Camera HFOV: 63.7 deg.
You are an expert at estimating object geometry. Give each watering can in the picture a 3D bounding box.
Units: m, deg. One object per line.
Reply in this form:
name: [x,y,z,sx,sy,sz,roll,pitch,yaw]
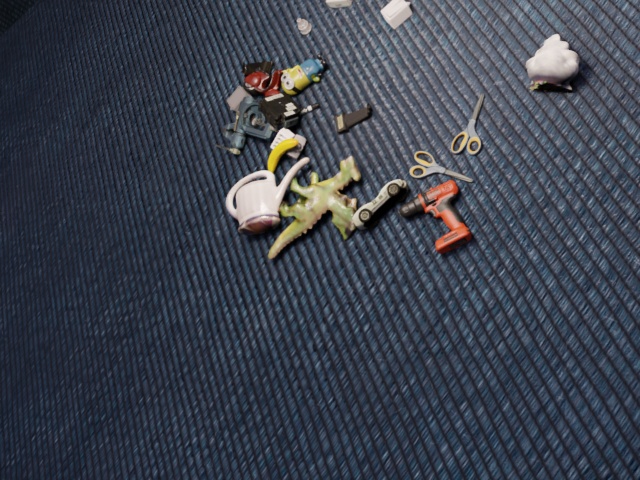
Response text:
watering can: [-0.177,-0.143,1.749,0.345,0.103,0.228,-19,66,23]

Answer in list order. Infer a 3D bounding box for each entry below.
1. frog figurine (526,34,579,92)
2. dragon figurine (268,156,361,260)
frog figurine: [0.643,-0.496,1.418,0.138,0.122,0.159,10,90,51]
dragon figurine: [0.005,-0.083,1.640,0.244,0.122,0.409,25,95,25]
